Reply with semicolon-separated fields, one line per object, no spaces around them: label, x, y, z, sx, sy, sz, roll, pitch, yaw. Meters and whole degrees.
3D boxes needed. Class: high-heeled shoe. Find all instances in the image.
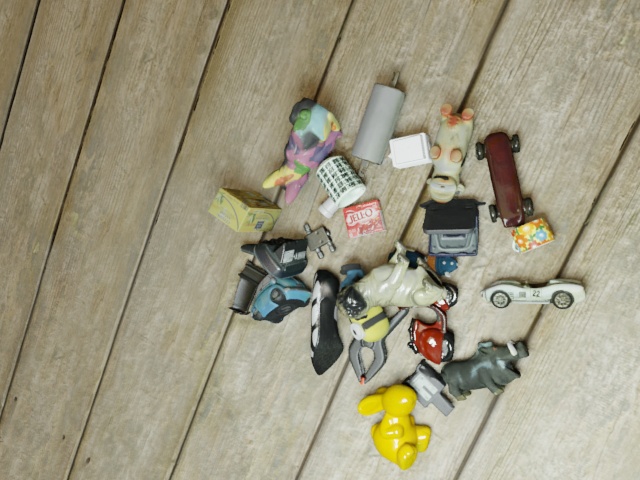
high-heeled shoe;0.000;0.197;1.301;0.145;0.086;0.248;52;133;48

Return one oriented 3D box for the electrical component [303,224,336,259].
electrical component;-0.003;-0.004;1.307;0.063;0.021;0.094;-31;79;21

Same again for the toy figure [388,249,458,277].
toy figure;0.229;0.053;1.194;0.155;0.058;0.064;3;100;18

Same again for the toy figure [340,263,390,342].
toy figure;0.097;0.141;1.213;0.089;0.082;0.180;-18;75;18

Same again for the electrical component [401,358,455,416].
electrical component;0.251;0.333;1.201;0.119;0.047;0.074;39;107;16

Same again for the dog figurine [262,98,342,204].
dog figurine;-0.049;-0.197;1.240;0.109;0.191;0.219;33;89;12

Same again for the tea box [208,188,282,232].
tea box;-0.176;-0.071;1.298;0.098;0.169;0.068;34;105;20

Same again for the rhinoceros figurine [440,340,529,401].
rhinoceros figurine;0.355;0.274;1.147;0.190;0.073;0.112;-27;72;23

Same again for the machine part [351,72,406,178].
machine part;0.131;-0.259;1.210;0.079;0.079;0.243;22;102;20

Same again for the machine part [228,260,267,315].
machine part;-0.184;0.130;1.382;0.084;0.039;0.138;28;101;14

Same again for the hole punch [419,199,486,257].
hole punch;0.284;-0.026;1.152;0.142;0.116;0.092;-3;132;25

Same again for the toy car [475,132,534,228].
toy car;0.385;-0.126;1.121;0.089;0.053;0.202;-12;84;13

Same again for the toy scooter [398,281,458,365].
toy scooter;0.230;0.179;1.181;0.135;0.075;0.183;3;93;10

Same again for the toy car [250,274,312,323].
toy car;-0.104;0.134;1.323;0.161;0.109;0.103;-39;54;31

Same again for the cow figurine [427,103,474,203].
cow figurine;0.274;-0.174;1.141;0.086;0.127;0.195;12;83;21

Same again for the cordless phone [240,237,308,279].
cordless phone;-0.133;0.031;1.300;0.184;0.146;0.088;10;101;28

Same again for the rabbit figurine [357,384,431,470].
rabbit figurine;0.172;0.389;1.201;0.163;0.122;0.173;26;125;42

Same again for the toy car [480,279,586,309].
toy car;0.433;0.107;1.100;0.202;0.073;0.056;-2;95;23

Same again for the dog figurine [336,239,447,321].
dog figurine;0.150;0.120;1.136;0.172;0.121;0.190;43;109;-1
